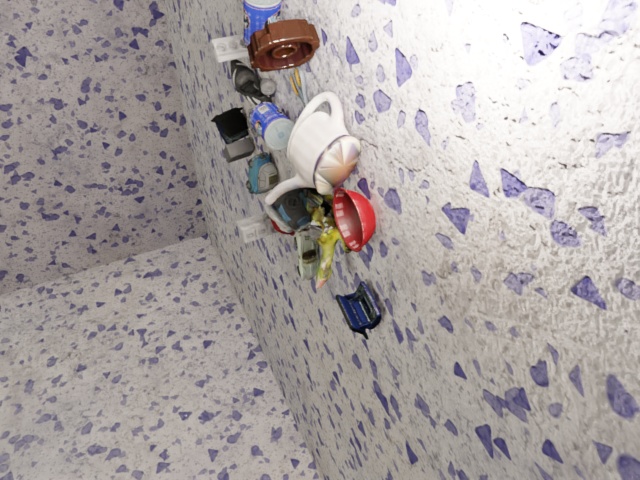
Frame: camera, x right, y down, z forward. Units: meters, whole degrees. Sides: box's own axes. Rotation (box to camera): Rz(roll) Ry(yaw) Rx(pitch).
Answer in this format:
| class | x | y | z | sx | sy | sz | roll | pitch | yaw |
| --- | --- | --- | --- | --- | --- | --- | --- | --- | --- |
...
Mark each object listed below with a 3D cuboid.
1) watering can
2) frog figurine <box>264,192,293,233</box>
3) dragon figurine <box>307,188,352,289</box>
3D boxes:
| class | x | y | z | sx | sy | sz | roll | pitch | yaw |
| --- | --- | --- | --- | --- | --- | --- | --- | --- | --- |
| watering can | -0.023 | -0.185 | 1.255 | 0.228 | 0.104 | 0.342 | 49 | 121 | 43 |
| frog figurine | -0.136 | -0.091 | 1.769 | 0.139 | 0.124 | 0.156 | 43 | 138 | 21 |
| dragon figurine | 0.004 | -0.072 | 1.425 | 0.241 | 0.122 | 0.413 | 150 | 119 | -77 |
